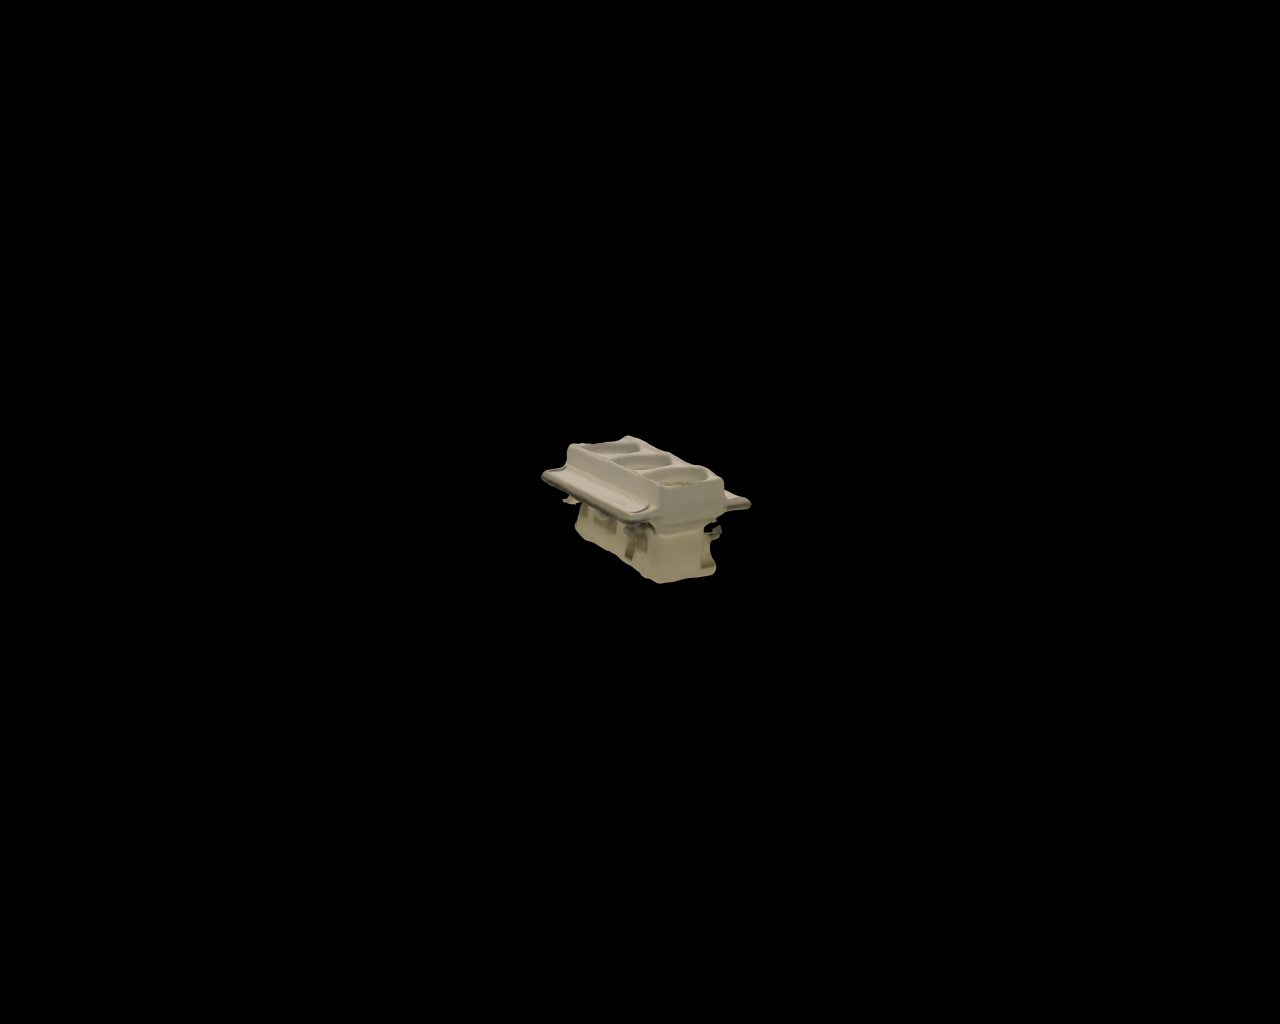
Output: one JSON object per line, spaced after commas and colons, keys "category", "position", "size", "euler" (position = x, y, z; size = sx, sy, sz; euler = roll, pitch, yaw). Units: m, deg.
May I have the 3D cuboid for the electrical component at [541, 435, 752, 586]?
{"category": "electrical component", "position": [0.001, -0.003, 0.650], "size": [0.079, 0.063, 0.121], "euler": [-8, 18, -26]}
